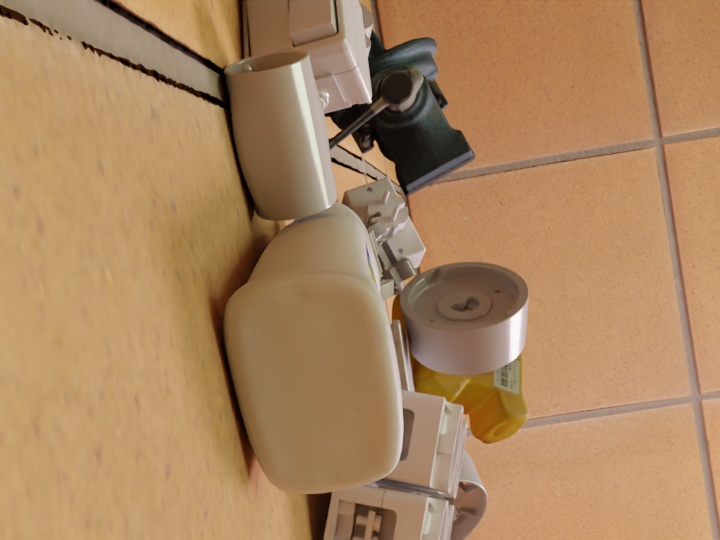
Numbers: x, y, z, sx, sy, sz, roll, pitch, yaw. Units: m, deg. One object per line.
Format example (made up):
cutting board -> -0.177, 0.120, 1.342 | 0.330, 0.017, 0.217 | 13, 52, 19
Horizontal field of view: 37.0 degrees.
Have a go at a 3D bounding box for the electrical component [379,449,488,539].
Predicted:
electrical component -> 0.047, 0.177, 0.811 | 0.064, 0.099, 0.099 | -103, 180, -47

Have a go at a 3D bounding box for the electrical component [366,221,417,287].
electrical component -> 0.010, -0.009, 0.944 | 0.055, 0.066, 0.048 | 61, 33, -6

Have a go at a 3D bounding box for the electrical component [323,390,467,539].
electrical component -> 0.027, 0.137, 0.668 | 0.186, 0.060, 0.105 | 63, 37, -75

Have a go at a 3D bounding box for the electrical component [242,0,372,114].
electrical component -> -0.032, -0.133, 0.624 | 0.061, 0.062, 0.096 | 62, 19, -54

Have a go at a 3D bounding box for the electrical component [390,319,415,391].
electrical component -> 0.018, 0.094, 0.892 | 0.099, 0.048, 0.099 | 63, 18, -75

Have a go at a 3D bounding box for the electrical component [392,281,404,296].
electrical component -> 0.014, -0.019, 1.060 | 0.065, 0.047, 0.076 | 71, 11, -65

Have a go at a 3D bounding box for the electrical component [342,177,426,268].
electrical component -> 0.023, -0.046, 0.987 | 0.083, 0.047, 0.075 | 64, -18, 19

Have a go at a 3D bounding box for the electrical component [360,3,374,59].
electrical component -> -0.027, -0.154, 0.727 | 0.078, 0.058, 0.057 | 54, -26, 22

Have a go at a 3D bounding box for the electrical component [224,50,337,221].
electrical component -> -0.039, -0.076, 0.563 | 0.079, 0.043, 0.077 | -88, 168, -66

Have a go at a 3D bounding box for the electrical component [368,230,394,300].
electrical component -> 0.000, 0.000, 0.884 | 0.066, 0.048, 0.055 | -58, 131, -83

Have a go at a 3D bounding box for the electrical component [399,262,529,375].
electrical component -> 0.090, 0.046, 0.912 | 0.108, 0.108, 0.060 | -91, 174, -60
